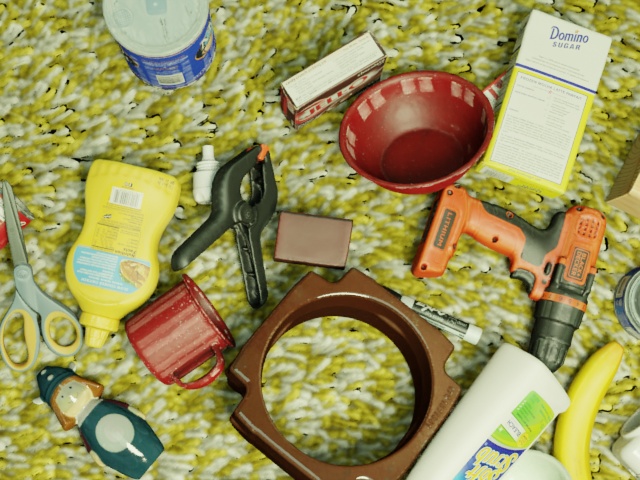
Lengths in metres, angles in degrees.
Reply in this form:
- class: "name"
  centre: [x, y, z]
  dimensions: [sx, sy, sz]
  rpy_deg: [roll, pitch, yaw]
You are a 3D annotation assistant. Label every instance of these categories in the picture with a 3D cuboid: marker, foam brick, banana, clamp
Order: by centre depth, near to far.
- class: "clamp"
  centre: [-0.093, -0.023, 1.106]
  dimensions: [0.120, 0.039, 0.171]
  rpy_deg: [21, 70, -44]
- class: "banana"
  centre: [0.279, 0.203, 1.114]
  dimensions: [0.070, 0.037, 0.198]
  rpy_deg: [1, 78, 20]
- class: "foam brick"
  centre: [-0.007, 0.001, 1.124]
  dimensions: [0.078, 0.053, 0.051]
  rpy_deg: [7, 84, 0]
- class: "marker"
  centre: [0.114, 0.079, 1.136]
  dimensions: [0.121, 0.020, 0.020]
  rpy_deg: [24, 84, 1]

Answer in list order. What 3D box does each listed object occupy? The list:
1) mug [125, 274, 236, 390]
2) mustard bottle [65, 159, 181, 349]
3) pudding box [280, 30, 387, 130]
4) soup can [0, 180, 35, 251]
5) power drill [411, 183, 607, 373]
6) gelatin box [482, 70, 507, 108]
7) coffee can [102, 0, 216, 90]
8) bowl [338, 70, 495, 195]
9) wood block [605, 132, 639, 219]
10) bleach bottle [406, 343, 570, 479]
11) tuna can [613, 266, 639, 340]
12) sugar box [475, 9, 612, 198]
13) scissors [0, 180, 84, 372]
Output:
- class: "mug"
  centre: [-0.139, 0.103, 1.086]
  dimensions: [0.081, 0.093, 0.117]
  rpy_deg: [-35, 58, 0]
- class: "mustard bottle"
  centre: [-0.213, 0.018, 1.112]
  dimensions: [0.096, 0.058, 0.191]
  rpy_deg: [13, 84, 0]
- class: "pudding box"
  centre: [0.012, -0.166, 1.122]
  dimensions: [0.113, 0.090, 0.039]
  rpy_deg: [-34, 86, -5]
- class: "soup can"
  centre: [-0.357, -0.012, 1.106]
  dimensions: [0.102, 0.068, 0.068]
  rpy_deg: [-45, 87, -5]
- class: "power drill"
  centre: [0.195, 0.032, 1.126]
  dimensions: [0.187, 0.057, 0.184]
  rpy_deg: [19, 80, -3]
- class: "gelatin box"
  centre: [0.219, -0.151, 1.158]
  dimensions: [0.089, 0.030, 0.073]
  rpy_deg: [-40, 88, -6]
- class: "coffee can"
  centre: [-0.161, -0.221, 1.096]
  dimensions: [0.103, 0.140, 0.103]
  rpy_deg: [0, 84, -2]
- class: "bowl"
  centre: [0.103, -0.101, 1.116]
  dimensions: [0.162, 0.055, 0.162]
  rpy_deg: [-7, 53, 9]
- class: "wood block"
  centre: [0.424, -0.037, 1.123]
  dimensions: [0.206, 0.090, 0.091]
  rpy_deg: [27, 85, 1]
- class: "bleach bottle"
  centre: [0.144, 0.228, 1.071]
  dimensions: [0.250, 0.102, 0.068]
  rpy_deg: [-50, 43, -10]
- class: "tuna can"
  centre: [0.360, 0.067, 1.138]
  dimensions: [0.086, 0.034, 0.086]
  rpy_deg: [0, 84, -2]
- class: "sugar box"
  centre: [0.234, -0.142, 1.119]
  dimensions: [0.093, 0.048, 0.176]
  rpy_deg: [20, 81, -3]
- class: "scissors"
  centre: [-0.286, 0.042, 1.099]
  dimensions: [0.096, 0.016, 0.202]
  rpy_deg: [6, 104, -12]
